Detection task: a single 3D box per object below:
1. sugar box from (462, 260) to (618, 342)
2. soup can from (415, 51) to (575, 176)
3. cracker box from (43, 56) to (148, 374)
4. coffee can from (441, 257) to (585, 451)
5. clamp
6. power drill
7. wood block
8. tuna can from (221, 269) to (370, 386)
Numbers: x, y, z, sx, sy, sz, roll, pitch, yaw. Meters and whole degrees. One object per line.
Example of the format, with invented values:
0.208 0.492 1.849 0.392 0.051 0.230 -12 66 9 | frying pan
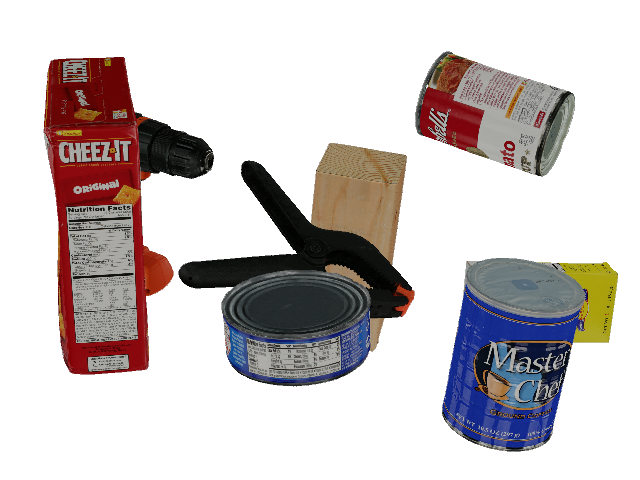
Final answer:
0.261 0.074 1.282 0.176 0.093 0.048 -1 18 -7 | sugar box
0.132 -0.096 0.808 0.102 0.068 0.068 23 9 22 | soup can
-0.183 -0.023 0.870 0.072 0.214 0.164 -4 27 -12 | cracker box
0.169 0.100 0.948 0.103 0.140 0.103 6 24 -3 | coffee can
-0.017 0.023 0.984 0.210 0.164 0.036 29 -41 6 | clamp
-0.189 -0.040 1.077 0.185 0.188 0.057 17 32 23 | power drill
0.036 0.008 1.193 0.090 0.206 0.090 10 26 8 | wood block
-0.013 0.049 0.616 0.086 0.034 0.086 -2 23 1 | tuna can
